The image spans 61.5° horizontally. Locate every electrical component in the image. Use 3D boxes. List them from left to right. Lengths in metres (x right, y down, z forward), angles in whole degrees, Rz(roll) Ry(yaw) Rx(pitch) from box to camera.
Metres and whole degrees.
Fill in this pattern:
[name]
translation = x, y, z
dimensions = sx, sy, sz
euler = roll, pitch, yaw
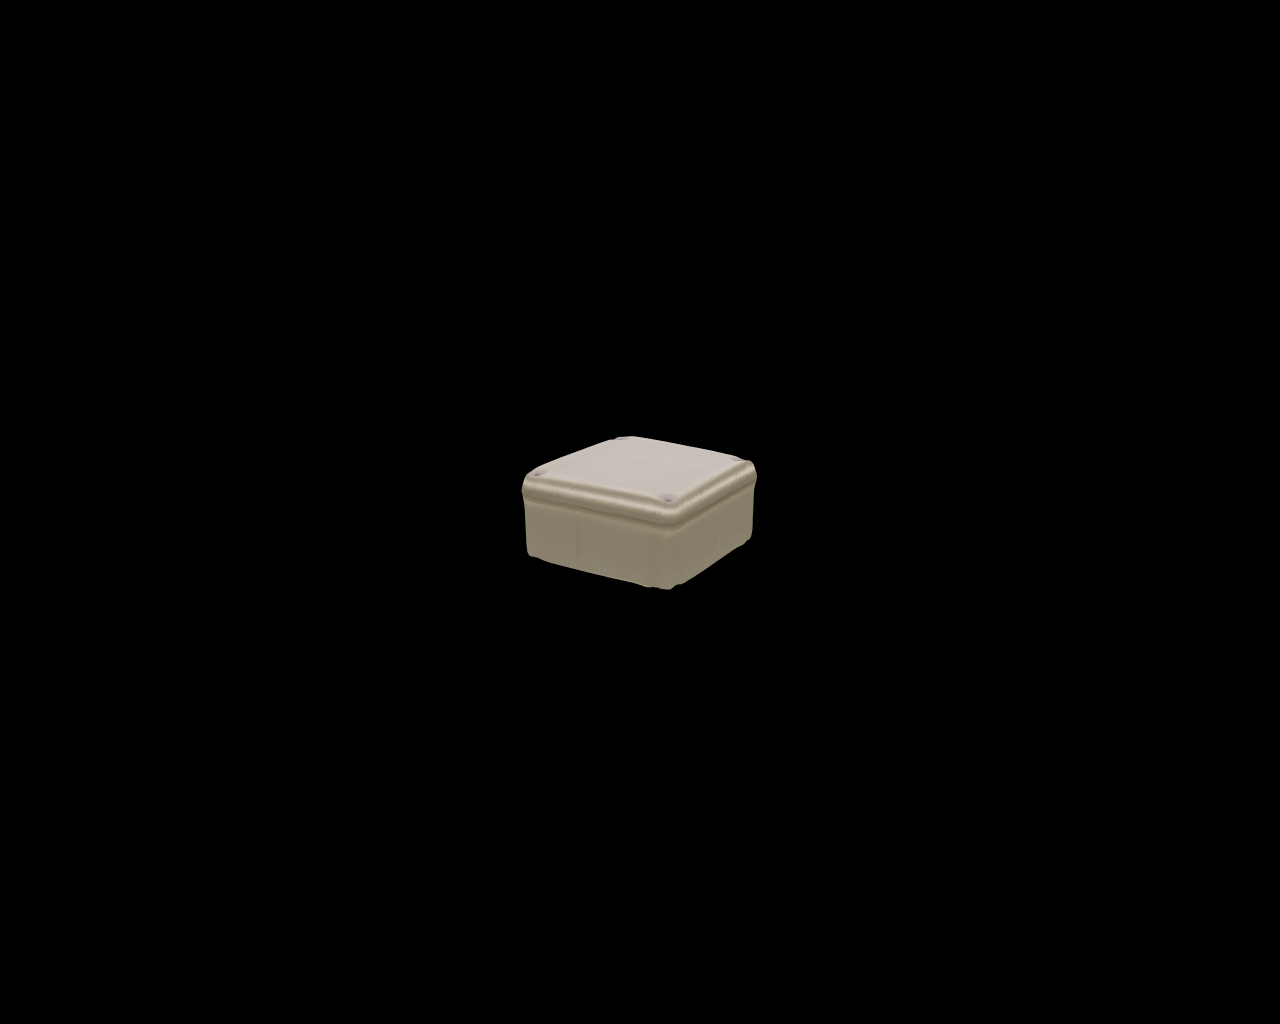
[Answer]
[electrical component]
translation = 0.001, -0.003, 0.650
dimensions = 0.109, 0.056, 0.109
euler = 12, 23, 31
